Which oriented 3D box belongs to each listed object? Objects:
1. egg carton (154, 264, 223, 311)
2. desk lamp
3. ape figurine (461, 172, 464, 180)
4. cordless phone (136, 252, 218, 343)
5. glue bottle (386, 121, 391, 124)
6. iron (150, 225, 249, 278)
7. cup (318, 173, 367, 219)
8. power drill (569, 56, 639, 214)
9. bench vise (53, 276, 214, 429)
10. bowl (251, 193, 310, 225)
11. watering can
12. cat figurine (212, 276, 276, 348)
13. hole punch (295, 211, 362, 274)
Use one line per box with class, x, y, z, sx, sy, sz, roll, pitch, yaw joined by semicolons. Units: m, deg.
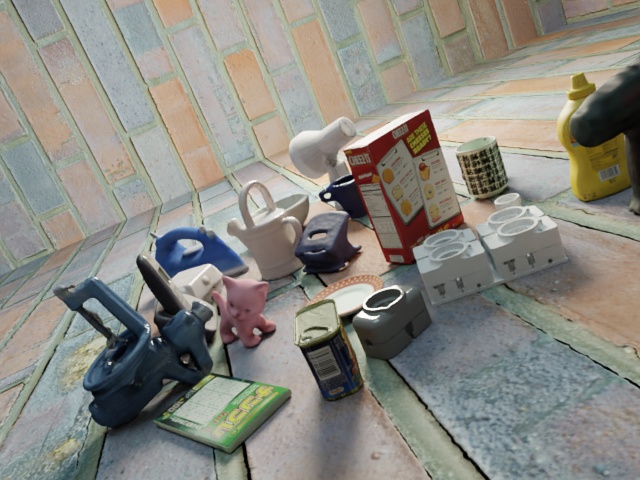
egg carton;-0.263;0.107;1.160;0.107;0.069;0.150;-16;18;23
desk lamp;0.045;-0.188;1.421;0.202;0.214;0.118;-9;22;40
ape figurine;0.325;-0.161;1.177;0.077;0.092;0.076;-15;18;26
cordless phone;-0.254;0.091;0.992;0.094;0.185;0.147;-25;17;-8
glue bottle;0.186;-0.191;1.312;0.037;0.173;0.078;-14;19;27
iron;-0.286;0.026;1.318;0.257;0.141;0.119;-12;20;34
cup;0.064;-0.091;1.302;0.117;0.095;0.091;-22;17;2
power drill;0.454;-0.152;0.769;0.230;0.209;0.075;-25;17;-7
bench vise;-0.269;0.131;0.827;0.121;0.220;0.208;-5;24;47
bowl;-0.093;-0.051;1.419;0.167;0.075;0.167;-21;17;7
watering can;-0.115;-0.024;1.152;0.172;0.194;0.101;-18;17;17
cat figurine;-0.126;0.103;0.905;0.127;0.118;0.067;-5;24;46
hole punch;0.010;0.004;1.082;0.108;0.091;0.101;-7;23;43
